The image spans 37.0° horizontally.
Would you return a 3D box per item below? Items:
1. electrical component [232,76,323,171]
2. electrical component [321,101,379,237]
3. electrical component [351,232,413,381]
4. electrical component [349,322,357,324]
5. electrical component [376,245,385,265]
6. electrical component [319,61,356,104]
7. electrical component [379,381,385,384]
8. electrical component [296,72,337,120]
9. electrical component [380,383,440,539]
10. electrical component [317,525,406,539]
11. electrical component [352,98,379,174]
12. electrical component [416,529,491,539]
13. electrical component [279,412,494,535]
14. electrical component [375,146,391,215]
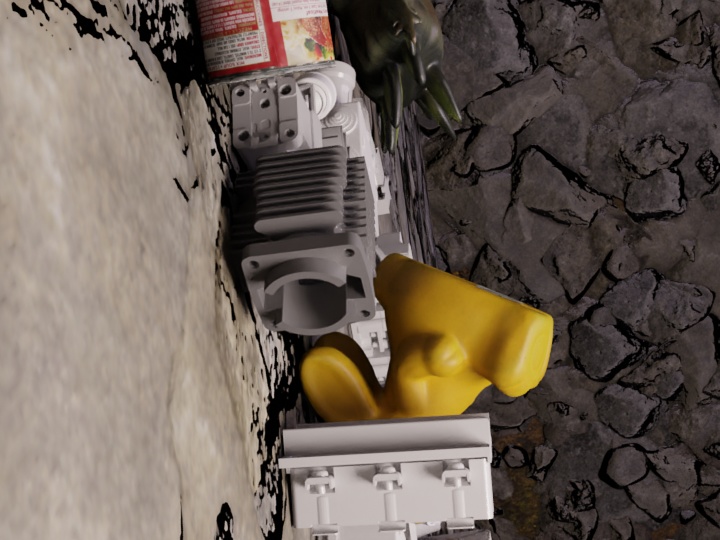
[{"bbox_3d":[-0.048,-0.078,0.633,0.063,0.042,0.081,60,23,-64],"label":"electrical component"},{"bbox_3d":[-0.014,-0.080,0.889,0.099,0.048,0.099,73,11,-57],"label":"electrical component"},{"bbox_3d":[0.028,0.049,1.052,0.089,0.062,0.150,-84,165,-63],"label":"electrical component"},{"bbox_3d":[-0.015,-0.005,0.829,0.079,0.043,0.077,-72,154,-75],"label":"electrical component"},{"bbox_3d":[0.000,0.000,0.946,0.055,0.048,0.066,93,-9,-85],"label":"electrical component"},{"bbox_3d":[-0.025,-0.149,0.919,0.040,0.040,0.046,67,23,-66],"label":"electrical component"},{"bbox_3d":[0.023,0.152,0.939,0.059,0.054,0.095,-87,168,-55],"label":"electrical component"},{"bbox_3d":[-0.038,-0.127,0.804,0.061,0.035,0.035,-73,155,-67],"label":"electrical component"},{"bbox_3d":[0.023,0.152,0.848,0.079,0.063,0.121,-4,-86,56],"label":"electrical component"},{"bbox_3d":[0.008,0.233,0.722,0.108,0.056,0.108,75,10,-49],"label":"electrical component"},{"bbox_3d":[-0.010,-0.124,1.007,0.081,0.042,0.063,63,17,-73],"label":"electrical component"},{"bbox_3d":[0.051,0.243,0.832,0.078,0.113,0.057,14,67,-83],"label":"electrical component"},{"bbox_3d":[0.019,0.123,0.651,0.079,0.121,0.063,28,58,-81],"label":"electrical component"},{"bbox_3d":[0.004,-0.090,1.088,0.081,0.042,0.063,-82,160,-67],"label":"electrical component"}]
